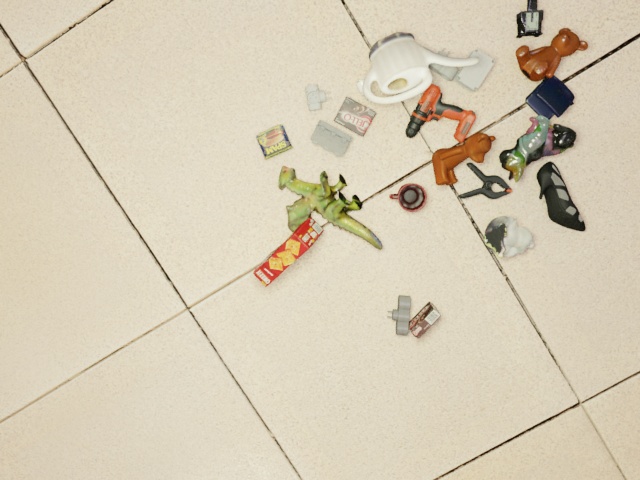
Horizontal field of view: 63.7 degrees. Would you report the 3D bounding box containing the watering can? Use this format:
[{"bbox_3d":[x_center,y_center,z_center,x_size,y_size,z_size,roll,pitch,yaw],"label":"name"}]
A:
[{"bbox_3d":[0.286,-0.540,1.573,0.346,0.102,0.228,-21,65,11],"label":"watering can"}]

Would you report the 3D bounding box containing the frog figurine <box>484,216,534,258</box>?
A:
[{"bbox_3d":[0.625,-0.013,1.694,0.160,0.122,0.137,-8,91,-32],"label":"frog figurine"}]

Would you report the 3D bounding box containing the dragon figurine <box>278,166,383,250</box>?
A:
[{"bbox_3d":[0.005,-0.086,1.713,0.240,0.124,0.409,-32,94,24],"label":"dragon figurine"}]
